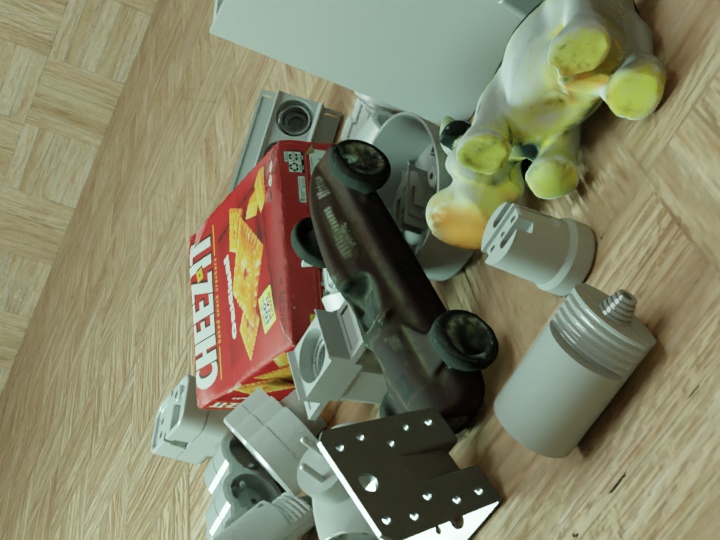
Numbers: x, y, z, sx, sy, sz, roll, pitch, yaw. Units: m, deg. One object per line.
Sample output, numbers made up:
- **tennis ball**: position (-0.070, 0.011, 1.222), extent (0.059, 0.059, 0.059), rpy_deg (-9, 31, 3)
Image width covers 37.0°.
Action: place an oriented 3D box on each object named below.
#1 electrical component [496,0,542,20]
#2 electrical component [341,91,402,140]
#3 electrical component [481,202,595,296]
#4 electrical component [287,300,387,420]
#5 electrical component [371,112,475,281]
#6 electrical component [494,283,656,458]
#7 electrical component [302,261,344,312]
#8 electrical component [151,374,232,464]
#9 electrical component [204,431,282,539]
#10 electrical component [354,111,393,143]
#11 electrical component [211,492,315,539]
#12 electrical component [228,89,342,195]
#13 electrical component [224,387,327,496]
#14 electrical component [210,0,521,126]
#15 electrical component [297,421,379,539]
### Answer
- **electrical component**: position (0.124, -0.187, 0.614), extent (0.096, 0.061, 0.061), rpy_deg (-51, 26, 28)
- **electrical component**: position (0.014, -0.119, 0.847), extent (0.066, 0.048, 0.055), rpy_deg (-115, 40, -62)
- **electrical component**: position (0.092, -0.012, 0.557), extent (0.040, 0.046, 0.040), rpy_deg (-51, 29, 43)
- **electrical component**: position (-0.008, 0.060, 0.719), extent (0.081, 0.064, 0.042), rpy_deg (-57, 37, 35)
- **electrical component**: position (0.040, -0.044, 0.687), extent (0.099, 0.064, 0.099), rpy_deg (-50, 30, 44)
- **electrical component**: position (0.100, 0.042, 0.493), extent (0.081, 0.043, 0.043), rpy_deg (-60, 23, 27)
- **electrical component**: position (0.000, 0.000, 0.748), extent (0.058, 0.078, 0.057), rpy_deg (121, 143, -78)
- **electrical component**: position (-0.154, 0.145, 1.024), extent (0.095, 0.059, 0.053), rpy_deg (-46, 32, 49)
- **electrical component**: position (-0.097, 0.199, 0.844), extent (0.073, 0.052, 0.138), rpy_deg (-59, 24, 29)
- **electrical component**: position (0.018, -0.084, 0.794), extent (0.047, 0.055, 0.055), rpy_deg (-56, 25, 27)
- **electrical component**: position (-0.065, 0.186, 0.760), extent (0.081, 0.043, 0.043), rpy_deg (-34, 2, -30)
- **electrical component**: position (-0.072, -0.099, 1.016), extent (0.063, 0.079, 0.121), rpy_deg (94, -168, -85)
- **electrical component**: position (-0.050, 0.114, 0.800), extent (0.074, 0.052, 0.138), rpy_deg (-41, 14, -11)
- **electrical component**: position (0.010, -0.178, 0.705), extent (0.105, 0.186, 0.060), rpy_deg (-54, 27, 39)
- **electrical component**: position (-0.012, 0.128, 0.658), extent (0.043, 0.079, 0.077), rpy_deg (-25, 43, 24)
